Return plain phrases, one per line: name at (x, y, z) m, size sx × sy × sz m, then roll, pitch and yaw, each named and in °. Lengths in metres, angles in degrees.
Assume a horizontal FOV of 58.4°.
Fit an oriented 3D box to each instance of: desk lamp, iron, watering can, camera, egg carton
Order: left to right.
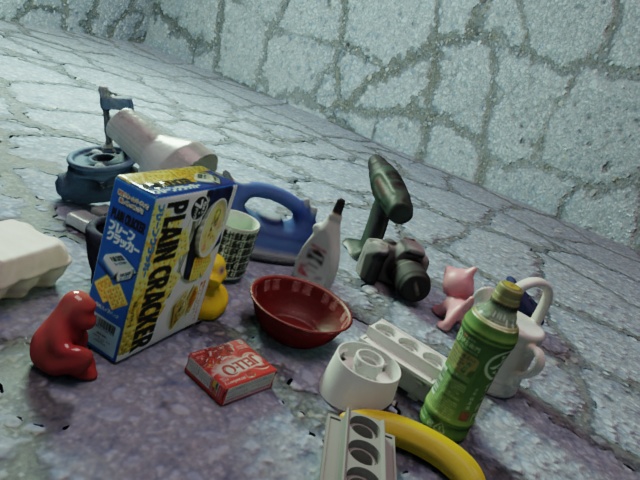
egg carton at (-0.396, 0.028, 0.716) m, size 0.107 × 0.069 × 0.150 m, roll 24°, pitch 20°, yaw 11°
desk lamp at (-0.284, -0.088, 0.919) m, size 0.203 × 0.213 × 0.118 m, roll 25°, pitch 20°, yaw 13°
iron at (-0.091, -0.042, 1.093) m, size 0.259 × 0.141 × 0.118 m, roll 12°, pitch 21°, yaw -22°
camera at (0.162, 0.055, 1.145) m, size 0.143 × 0.101 × 0.136 m, roll 15°, pitch 20°, yaw -15°
watering can at (0.299, 0.140, 0.913) m, size 0.101 × 0.194 × 0.172 m, roll 0°, pitch 28°, yaw -44°

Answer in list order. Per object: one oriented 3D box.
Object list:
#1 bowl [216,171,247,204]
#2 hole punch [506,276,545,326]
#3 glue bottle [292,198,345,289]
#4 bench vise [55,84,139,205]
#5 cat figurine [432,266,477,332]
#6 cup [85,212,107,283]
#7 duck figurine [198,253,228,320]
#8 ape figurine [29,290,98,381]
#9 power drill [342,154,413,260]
bowl at (-0.230, -0.089, 1.183) m, size 0.167 × 0.075 × 0.167 m, roll 18°, pitch 20°, yaw -6°
hole punch at (0.421, 0.137, 1.196) m, size 0.101 × 0.091 × 0.109 m, roll 22°, pitch 19°, yaw 5°
glue bottle at (0.009, 0.004, 1.023) m, size 0.078 × 0.173 × 0.037 m, roll 27°, pitch 21°, yaw 20°
bench vise at (-0.353, -0.161, 1.036) m, size 0.208 × 0.220 × 0.121 m, roll -1°, pitch 29°, yaw -46°
cat figurine at (0.266, 0.104, 1.091) m, size 0.067 × 0.118 × 0.127 m, roll 17°, pitch 20°, yaw -8°
cup at (-0.290, 0.020, 0.803) m, size 0.092 × 0.095 × 0.117 m, roll 4°, pitch 25°, yaw -38°
duck figurine at (-0.165, 0.056, 0.842) m, size 0.078 × 0.086 × 0.104 m, roll 13°, pitch 21°, yaw -19°
ape figurine at (-0.268, 0.098, 0.620) m, size 0.076 × 0.092 × 0.077 m, roll 16°, pitch 20°, yaw -11°
power drill at (0.124, -0.063, 1.261) m, size 0.076 × 0.208 × 0.229 m, roll 12°, pitch 21°, yaw -22°
